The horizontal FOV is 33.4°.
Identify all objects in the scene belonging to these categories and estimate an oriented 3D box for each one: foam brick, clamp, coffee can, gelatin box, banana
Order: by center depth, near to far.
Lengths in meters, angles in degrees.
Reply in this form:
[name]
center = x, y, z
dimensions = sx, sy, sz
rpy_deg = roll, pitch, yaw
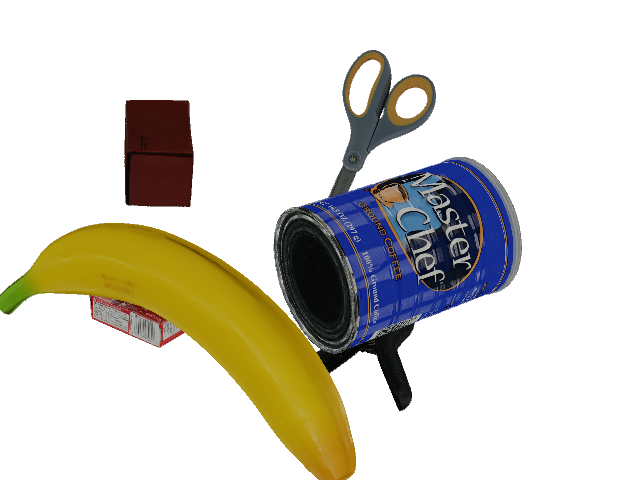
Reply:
[banana]
center = -0.060, 0.038, 0.494
dimensions = 0.198, 0.070, 0.037
rpy_deg = 24, 13, 22
[coffee can]
center = 0.053, 0.008, 0.742
dimensions = 0.140, 0.103, 0.103
rpy_deg = -18, 9, -27
[foam brick]
center = -0.129, -0.070, 0.848
dimensions = 0.053, 0.051, 0.078
rpy_deg = 1, 39, -10
[gelatin box]
center = -0.162, 0.062, 1.013
dimensions = 0.089, 0.030, 0.073
rpy_deg = 19, 28, 28
[clamp]
center = 0.057, 0.101, 1.065
dimensions = 0.120, 0.039, 0.171
rpy_deg = 18, 50, 20

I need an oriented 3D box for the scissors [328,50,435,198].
[scissors]
center = 0.051, -0.078, 0.983
dimensions = 0.096, 0.202, 0.016
rpy_deg = 6, -12, 9
